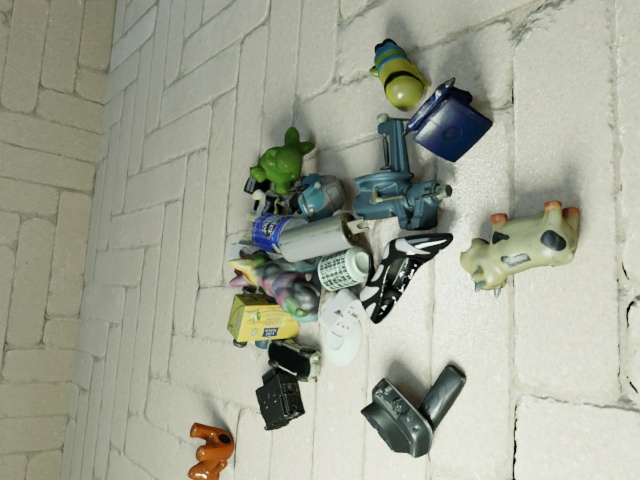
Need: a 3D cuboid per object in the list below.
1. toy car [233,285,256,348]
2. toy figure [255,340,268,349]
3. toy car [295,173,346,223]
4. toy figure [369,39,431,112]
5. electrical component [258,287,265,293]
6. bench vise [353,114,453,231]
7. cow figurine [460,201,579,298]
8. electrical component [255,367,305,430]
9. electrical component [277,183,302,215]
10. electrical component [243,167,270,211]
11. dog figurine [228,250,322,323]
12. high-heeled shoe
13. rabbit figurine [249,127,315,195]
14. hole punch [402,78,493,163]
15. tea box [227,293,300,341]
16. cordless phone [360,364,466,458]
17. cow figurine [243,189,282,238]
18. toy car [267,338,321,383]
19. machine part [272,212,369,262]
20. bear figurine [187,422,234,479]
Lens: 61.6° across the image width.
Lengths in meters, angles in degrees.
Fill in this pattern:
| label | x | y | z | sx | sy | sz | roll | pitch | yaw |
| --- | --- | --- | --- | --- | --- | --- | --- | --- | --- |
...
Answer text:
| label | x | y | z | sx | sy | sz | roll | pitch | yaw |
| --- | --- | --- | --- | --- | --- | --- | --- | --- | --- |
| toy car | -0.208 | 0.200 | 1.453 | 0.202 | 0.053 | 0.089 | -103 | 30 | -57 |
| toy figure | -0.132 | 0.204 | 1.389 | 0.064 | 0.058 | 0.154 | -142 | 64 | -70 |
| toy car | 0.010 | -0.101 | 1.245 | 0.103 | 0.109 | 0.162 | -16 | 25 | 15 |
| toy figure | 0.157 | -0.345 | 1.124 | 0.082 | 0.089 | 0.180 | -46 | 52 | 43 |
| electrical component | -0.142 | 0.126 | 1.452 | 0.063 | 0.021 | 0.094 | 20 | 98 | 52 |
| bench vise | 0.153 | -0.135 | 1.057 | 0.224 | 0.129 | 0.240 | -9 | 85 | 56 |
| cow figurine | 0.312 | 0.020 | 0.861 | 0.195 | 0.085 | 0.127 | -17 | 63 | 48 |
| electrical component | -0.102 | 0.384 | 1.319 | 0.115 | 0.058 | 0.134 | -44 | 51 | 35 |
| electrical component | -0.056 | -0.101 | 1.340 | 0.078 | 0.045 | 0.102 | -6 | 33 | 39 |
| electrical component | -0.182 | -0.143 | 1.540 | 0.075 | 0.047 | 0.119 | 31 | 105 | 51 |
| dog figurine | -0.106 | 0.100 | 1.236 | 0.192 | 0.219 | 0.108 | -87 | 0 | -48 |
| high-heeled shoe | 0.164 | 0.076 | 1.036 | 0.249 | 0.086 | 0.145 | -24 | 67 | 51 |
| rabbit figurine | -0.080 | -0.198 | 1.363 | 0.159 | 0.121 | 0.170 | -54 | 13 | -12 |
| hole punch | 0.236 | -0.211 | 0.983 | 0.142 | 0.115 | 0.092 | -45 | 58 | 37 |
| tea box | -0.130 | 0.184 | 1.299 | 0.068 | 0.169 | 0.098 | 33 | 115 | 49 |
| cordless phone | 0.175 | 0.288 | 0.991 | 0.184 | 0.088 | 0.147 | -58 | 41 | 9 |
| cow figurine | -0.152 | -0.050 | 1.471 | 0.098 | 0.068 | 0.167 | 32 | 108 | 44 |
| toy car | -0.063 | 0.283 | 1.293 | 0.202 | 0.056 | 0.073 | 10 | 93 | 50 |
| machine part | -0.002 | -0.004 | 1.163 | 0.243 | 0.079 | 0.079 | -16 | 69 | 32 |
| bear figurine | -0.323 | 0.616 | 1.493 | 0.195 | 0.132 | 0.120 | -58 | 36 | 18 |
